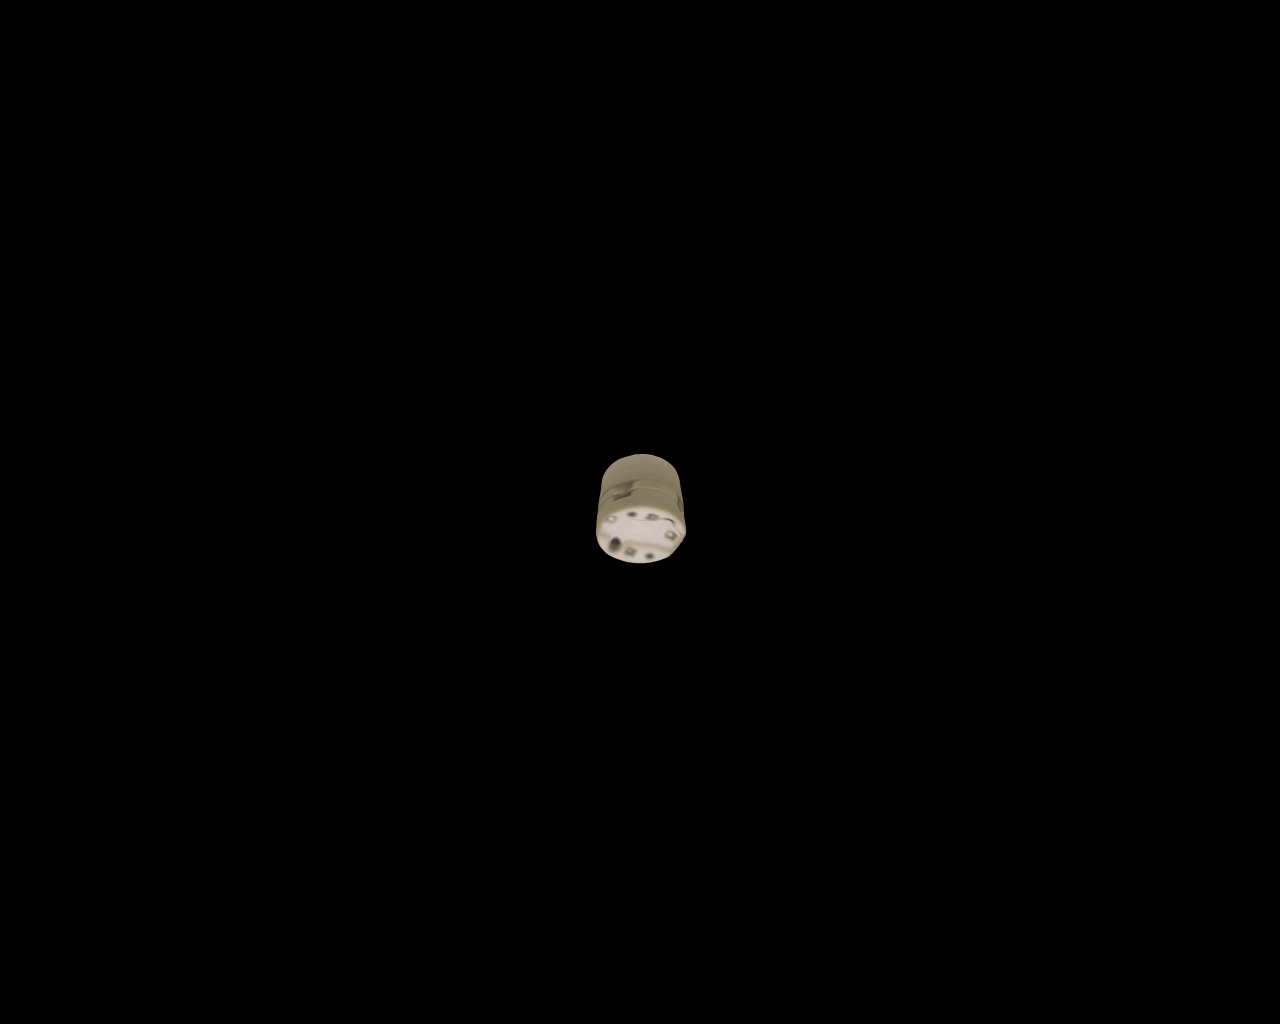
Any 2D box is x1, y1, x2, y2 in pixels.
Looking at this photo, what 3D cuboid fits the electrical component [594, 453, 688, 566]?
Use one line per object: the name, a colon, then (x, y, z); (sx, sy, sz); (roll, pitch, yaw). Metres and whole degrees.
electrical component: (0.001, -0.003, 0.650); (0.055, 0.047, 0.055); (0, -43, 0)
